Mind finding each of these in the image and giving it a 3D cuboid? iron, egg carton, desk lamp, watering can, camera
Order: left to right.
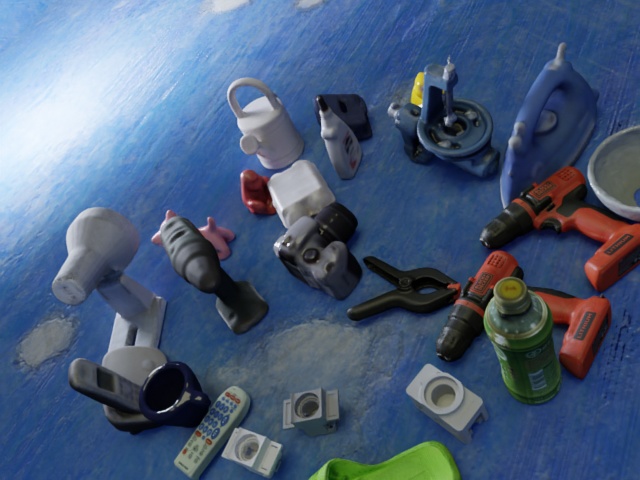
[{"bbox_3d":[-0.364,0.077,0.997,0.117,0.214,0.203,-17,48,15],"label":"desk lamp"},{"bbox_3d":[-0.113,-0.236,1.141,0.101,0.195,0.172,-23,46,9],"label":"watering can"},{"bbox_3d":[-0.035,-0.081,1.060,0.107,0.070,0.150,-31,46,1],"label":"egg carton"},{"bbox_3d":[0.009,0.003,0.945,0.142,0.101,0.137,26,68,40],"label":"camera"},{"bbox_3d":[0.341,-0.178,0.895,0.118,0.142,0.259,18,63,37],"label":"iron"}]

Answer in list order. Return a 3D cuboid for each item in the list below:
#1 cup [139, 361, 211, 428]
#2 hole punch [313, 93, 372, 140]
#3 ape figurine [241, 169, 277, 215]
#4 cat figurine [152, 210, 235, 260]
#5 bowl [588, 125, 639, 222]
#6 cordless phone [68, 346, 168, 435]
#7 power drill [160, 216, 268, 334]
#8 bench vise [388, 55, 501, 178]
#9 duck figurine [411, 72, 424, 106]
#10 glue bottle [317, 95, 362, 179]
[{"bbox_3d":[-0.197,0.243,0.856,0.117,0.095,0.092,1,54,28],"label":"cup"},{"bbox_3d":[0.045,-0.251,1.144,0.101,0.091,0.108,-21,47,11],"label":"hole punch"},{"bbox_3d":[-0.123,-0.097,1.103,0.075,0.092,0.078,16,62,36],"label":"ape figurine"},{"bbox_3d":[-0.243,-0.012,1.076,0.127,0.118,0.067,-13,49,18],"label":"cat figurine"},{"bbox_3d":[0.464,-0.081,0.797,0.167,0.075,0.167,-14,48,17],"label":"bowl"},{"bbox_3d":[-0.311,0.207,0.882,0.094,0.186,0.147,-31,46,1],"label":"cordless phone"},{"bbox_3d":[-0.169,0.059,0.915,0.076,0.209,0.228,-41,46,-9],"label":"power drill"},{"bbox_3d":[0.183,-0.201,0.941,0.206,0.220,0.121,10,59,33],"label":"bench vise"},{"bbox_3d":[0.205,-0.282,1.091,0.077,0.086,0.104,-28,46,4],"label":"duck figurine"},{"bbox_3d":[0.029,-0.195,1.048,0.037,0.174,0.078,-1,53,27],"label":"glue bottle"}]
